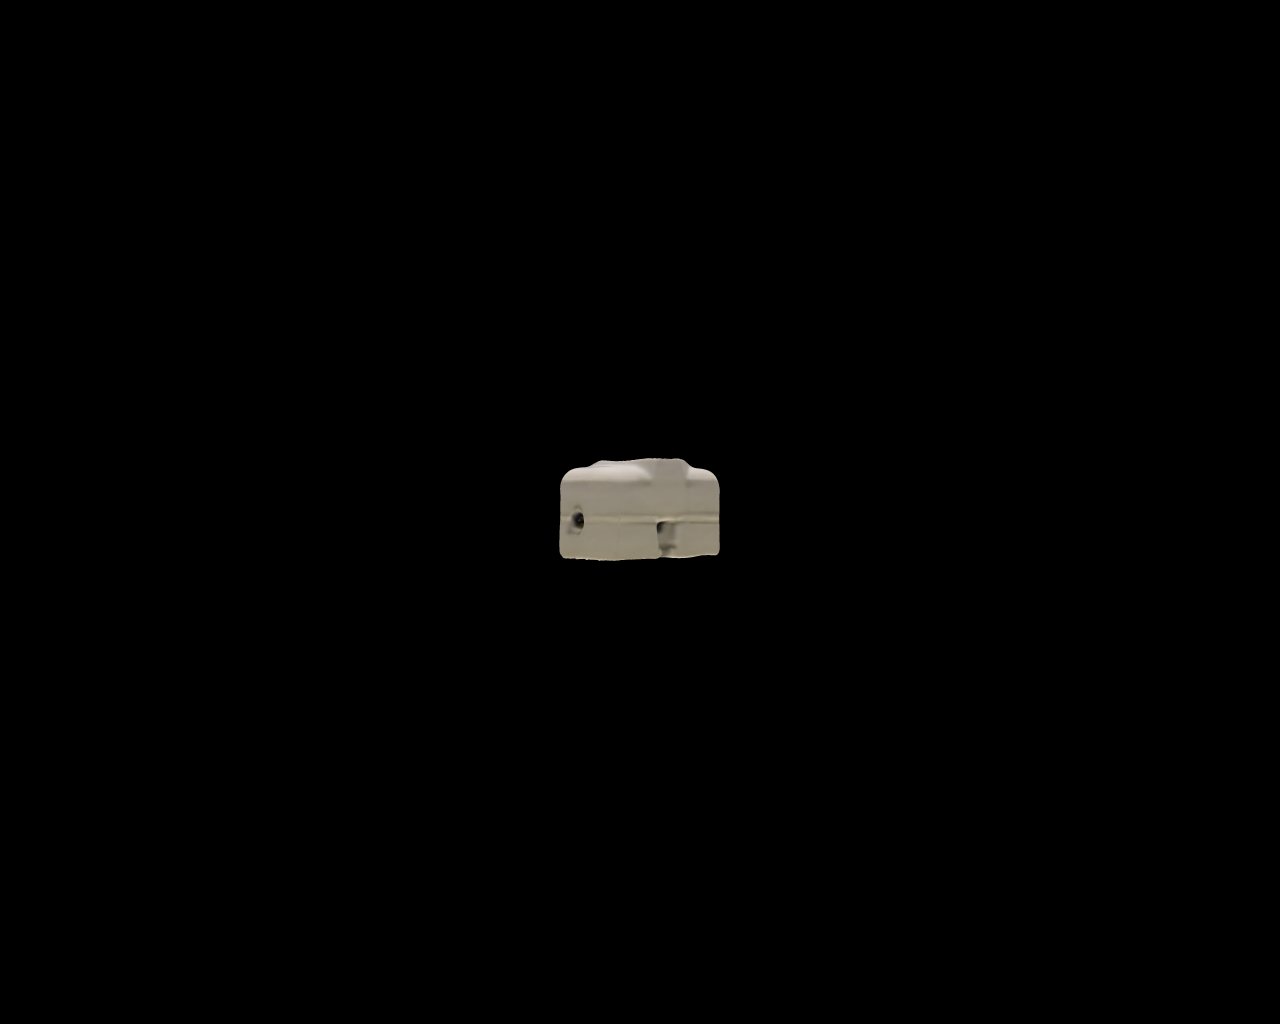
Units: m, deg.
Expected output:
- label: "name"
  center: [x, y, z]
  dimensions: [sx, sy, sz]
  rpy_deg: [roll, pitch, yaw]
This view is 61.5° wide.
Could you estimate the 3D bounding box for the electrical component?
- label: "electrical component"
  center: [0.001, -0.003, 0.650]
  dimensions: [0.095, 0.059, 0.053]
  rpy_deg: [0, 0, -37]
